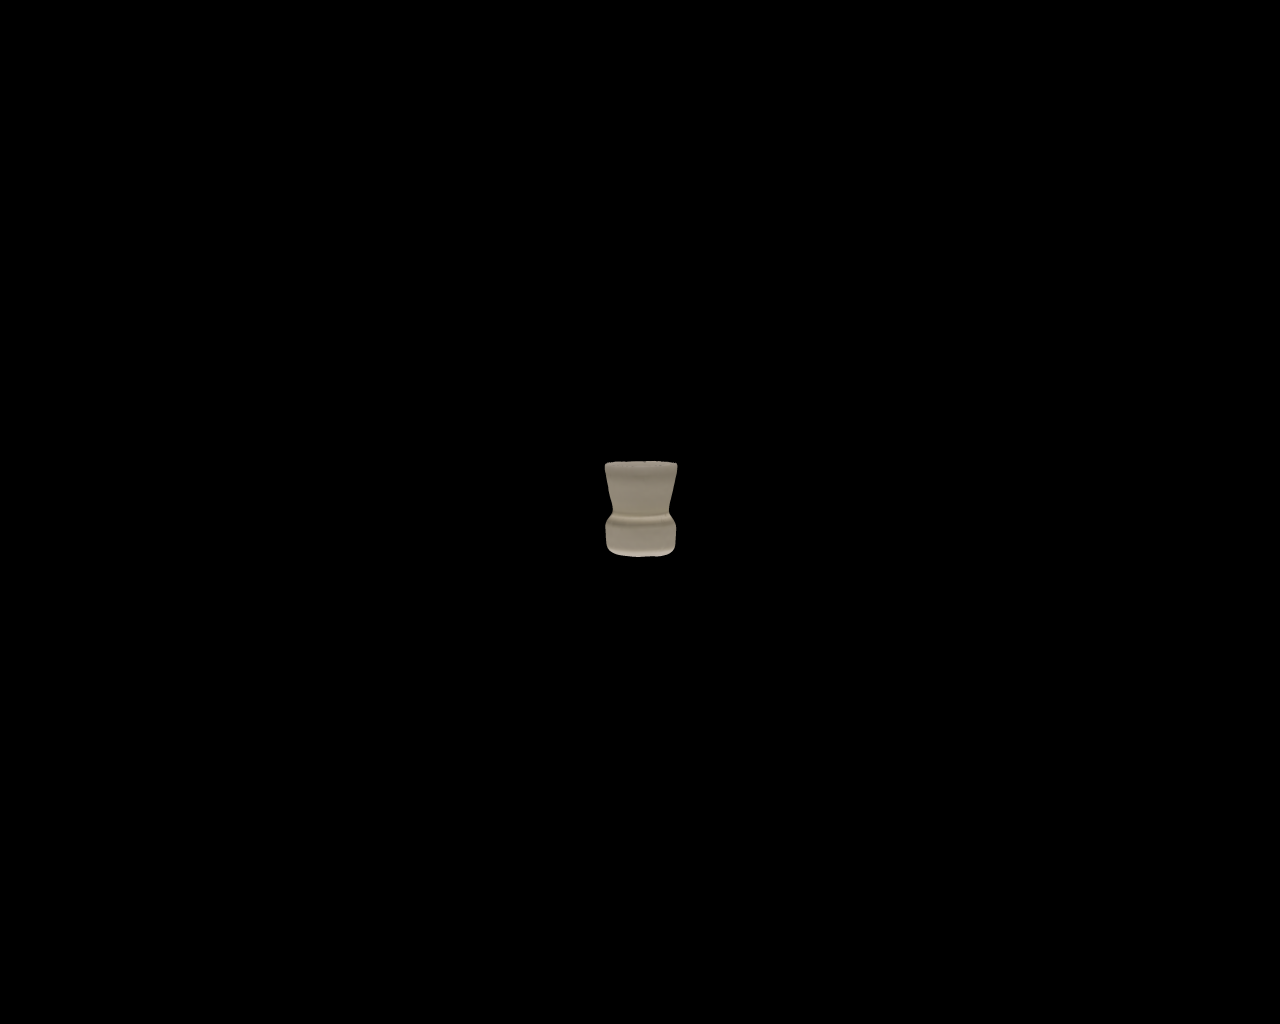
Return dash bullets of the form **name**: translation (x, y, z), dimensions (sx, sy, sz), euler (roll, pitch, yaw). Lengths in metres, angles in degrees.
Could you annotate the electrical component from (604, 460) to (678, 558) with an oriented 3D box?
- **electrical component**: translation (0.001, -0.003, 0.650), dimensions (0.045, 0.055, 0.045), euler (0, 7, 0)
